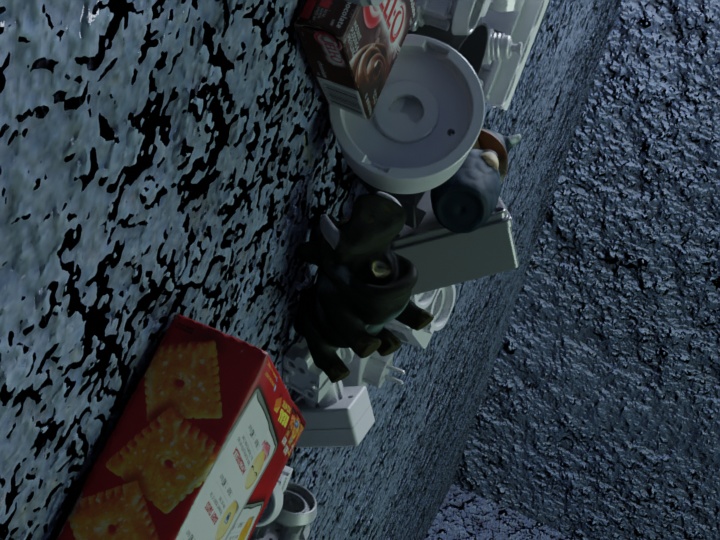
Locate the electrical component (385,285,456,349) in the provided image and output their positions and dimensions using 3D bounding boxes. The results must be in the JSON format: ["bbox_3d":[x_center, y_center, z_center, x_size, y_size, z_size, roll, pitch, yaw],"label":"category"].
[{"bbox_3d":[0.071,-0.025,1.106,0.186,0.060,0.105,-65,151,-16],"label":"electrical component"}]

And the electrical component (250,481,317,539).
[{"bbox_3d":[-0.074,0.236,1.013,0.057,0.058,0.078,-70,168,21],"label":"electrical component"}]

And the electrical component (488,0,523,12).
[{"bbox_3d":[0.130,-0.275,1.013,0.055,0.055,0.047,-51,155,-53],"label":"electrical component"}]

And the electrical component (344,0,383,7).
[{"bbox_3d":[-0.011,-0.171,0.584,0.045,0.055,0.045,22,90,-78],"label":"electrical component"}]

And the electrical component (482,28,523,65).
[{"bbox_3d":[0.112,-0.209,1.005,0.040,0.078,0.040,7,90,-75],"label":"electrical component"}]

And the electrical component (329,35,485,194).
[{"bbox_3d":[0.033,-0.106,0.772,0.060,0.108,0.108,87,27,-76],"label":"electrical component"}]

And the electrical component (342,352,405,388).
[{"bbox_3d":[0.010,0.094,1.078,0.083,0.076,0.047,96,20,-52],"label":"electrical component"}]

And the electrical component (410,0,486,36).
[{"bbox_3d":[0.067,-0.213,0.844,0.048,0.055,0.066,47,65,-76],"label":"electrical component"}]

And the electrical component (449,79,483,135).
[{"bbox_3d":[0.072,-0.139,1.015,0.083,0.047,0.075,-64,179,-19],"label":"electrical component"}]

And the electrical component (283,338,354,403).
[{"bbox_3d":[-0.035,0.076,0.929,0.055,0.048,0.066,-50,160,-33],"label":"electrical component"}]

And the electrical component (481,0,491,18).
[{"bbox_3d":[0.093,-0.263,0.886,0.076,0.047,0.083,15,96,-78],"label":"electrical component"}]

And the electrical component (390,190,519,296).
[{"bbox_3d":[0.075,-0.032,0.950,0.108,0.109,0.056,-101,176,-65],"label":"electrical component"}]

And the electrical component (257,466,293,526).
[{"bbox_3d":[-0.086,0.188,0.907,0.055,0.048,0.066,-30,140,-82],"label":"electrical component"}]

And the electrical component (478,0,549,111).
[{"bbox_3d":[0.142,-0.235,1.110,0.079,0.063,0.121,-2,113,-77],"label":"electrical component"}]

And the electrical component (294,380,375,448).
[{"bbox_3d":[-0.032,0.118,0.989,0.047,0.066,0.076,-46,126,-59],"label":"electrical component"}]
